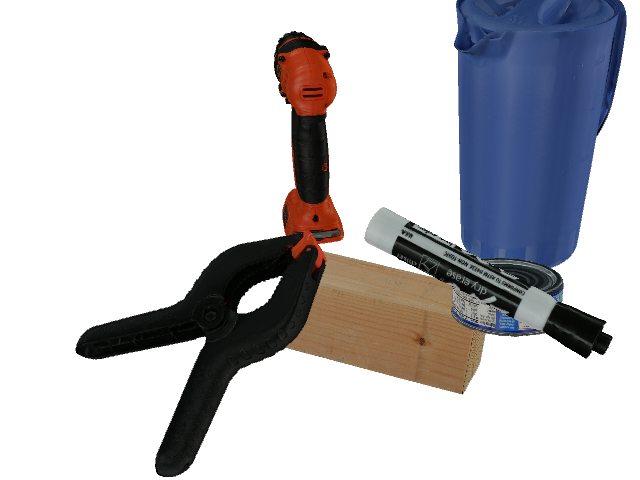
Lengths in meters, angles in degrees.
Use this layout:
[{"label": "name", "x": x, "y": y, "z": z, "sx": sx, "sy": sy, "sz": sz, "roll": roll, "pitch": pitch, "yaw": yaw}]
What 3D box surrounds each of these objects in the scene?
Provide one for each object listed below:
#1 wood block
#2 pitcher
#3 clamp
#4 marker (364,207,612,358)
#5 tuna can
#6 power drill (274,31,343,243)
[{"label": "wood block", "x": 0.070, "y": 0.085, "z": 1.151, "sx": 0.206, "sy": 0.091, "sz": 0.090, "roll": 13, "pitch": 21, "yaw": 17}, {"label": "pitcher", "x": 0.192, "y": -0.102, "z": 0.948, "sx": 0.149, "sy": 0.243, "sz": 0.145, "roll": 3, "pitch": 32, "yaw": 8}, {"label": "clamp", "x": -0.063, "y": 0.064, "z": 0.668, "sx": 0.171, "sy": 0.120, "sz": 0.039, "roll": -34, "pitch": -27, "yaw": 2}, {"label": "marker", "x": 0.076, "y": 0.019, "z": 0.489, "sx": 0.121, "sy": 0.020, "sz": 0.020, "roll": 28, "pitch": 9, "yaw": 17}, {"label": "tuna can", "x": 0.146, "y": 0.043, "z": 0.832, "sx": 0.086, "sy": 0.034, "sz": 0.086, "roll": 0, "pitch": 19, "yaw": 0}, {"label": "power drill", "x": -0.015, "y": -0.103, "z": 1.043, "sx": 0.057, "sy": 0.188, "sz": 0.184, "roll": -5, "pitch": 23, "yaw": -3}]
